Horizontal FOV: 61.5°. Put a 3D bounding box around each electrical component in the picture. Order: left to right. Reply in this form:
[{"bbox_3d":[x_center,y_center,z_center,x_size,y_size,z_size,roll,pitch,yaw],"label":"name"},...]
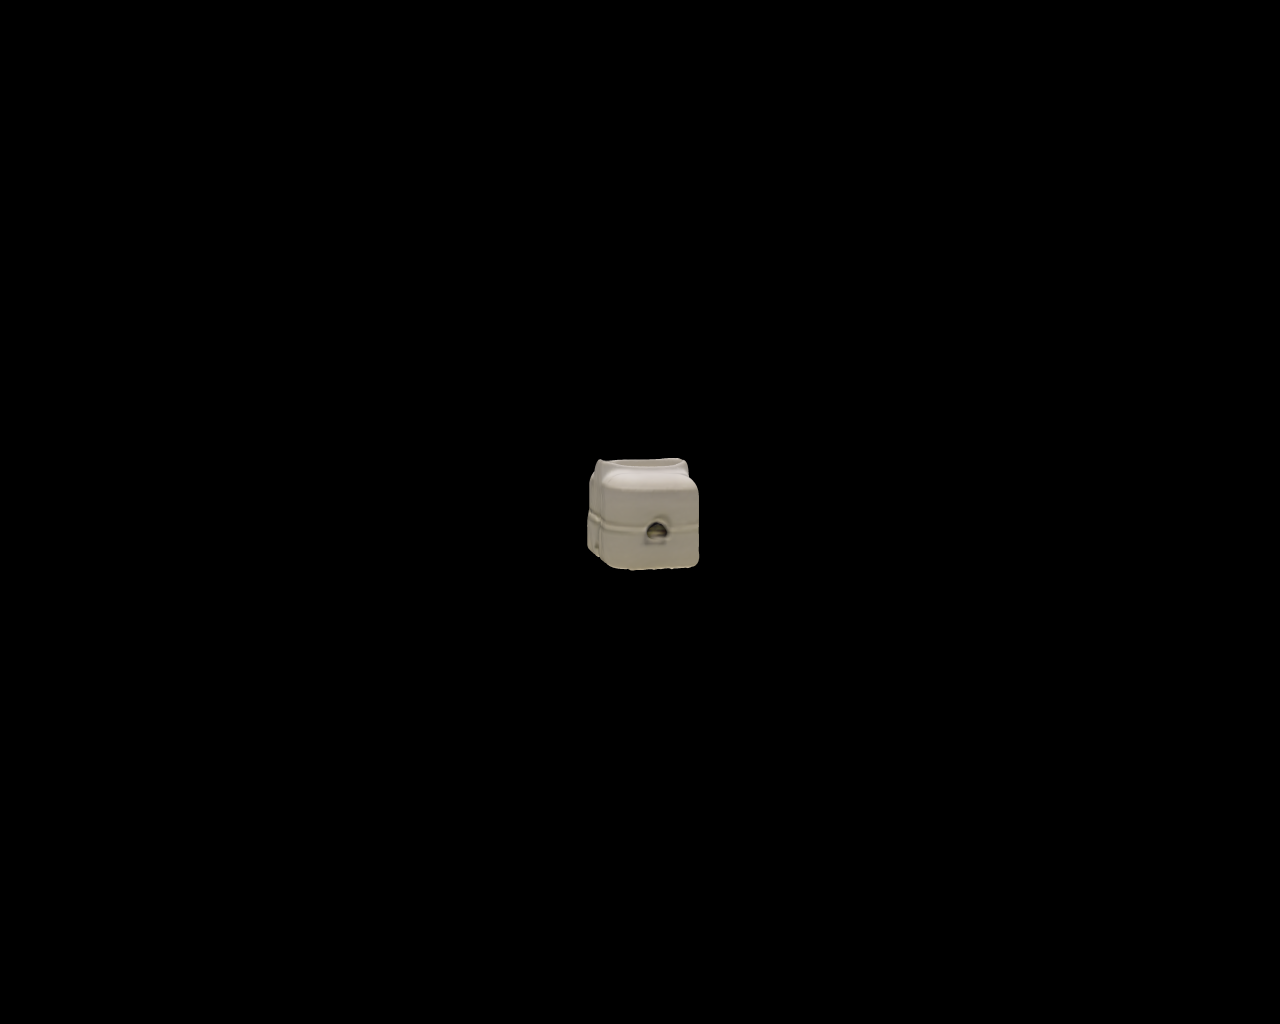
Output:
[{"bbox_3d":[0.001,-0.003,0.650,0.054,0.059,0.095,-1,7,-11],"label":"electrical component"}]
